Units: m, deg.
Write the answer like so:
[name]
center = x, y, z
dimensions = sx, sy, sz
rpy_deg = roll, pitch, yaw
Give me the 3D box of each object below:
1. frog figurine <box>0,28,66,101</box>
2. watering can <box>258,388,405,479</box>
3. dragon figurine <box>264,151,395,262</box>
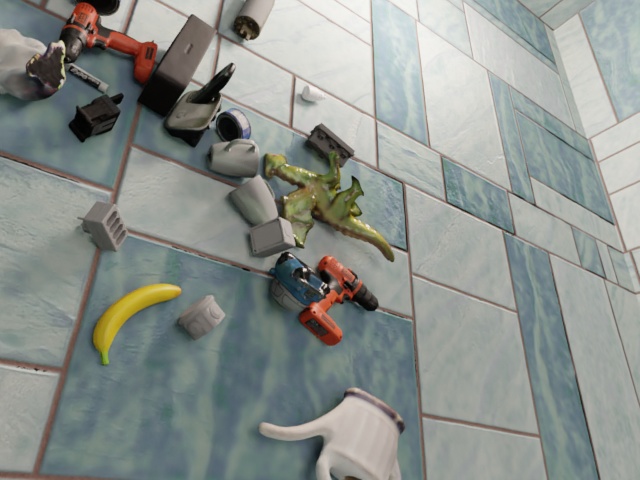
[frog figurine]
center = -0.571, -0.329, 0.965
dimensions = 0.159, 0.120, 0.140
rpy_deg = 11, 62, 8
[watering can]
center = 0.049, 0.395, 1.027
dimensions = 0.345, 0.102, 0.229
rpy_deg = 43, 45, -12
[dragon figurine]
center = 0.004, -0.065, 1.282
dimensions = 0.246, 0.120, 0.411
rpy_deg = -33, 87, -28
